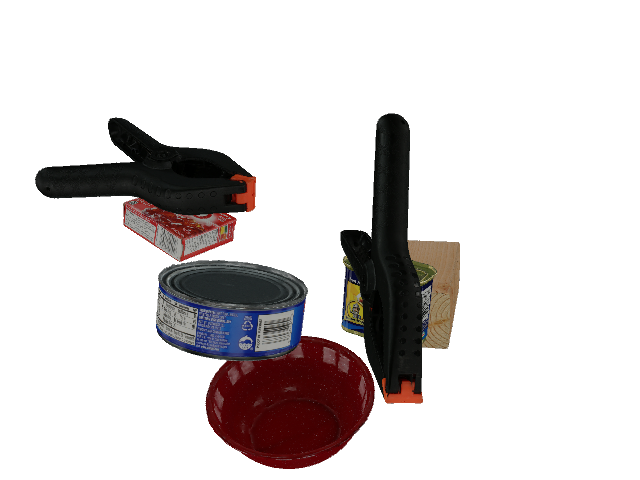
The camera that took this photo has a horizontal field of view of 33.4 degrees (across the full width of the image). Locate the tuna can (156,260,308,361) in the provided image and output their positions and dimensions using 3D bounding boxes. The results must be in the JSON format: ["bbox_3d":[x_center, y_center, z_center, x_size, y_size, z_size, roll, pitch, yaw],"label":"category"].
[{"bbox_3d":[-0.051,0.039,0.614,0.086,0.034,0.086,6,14,-2],"label":"tuna can"}]

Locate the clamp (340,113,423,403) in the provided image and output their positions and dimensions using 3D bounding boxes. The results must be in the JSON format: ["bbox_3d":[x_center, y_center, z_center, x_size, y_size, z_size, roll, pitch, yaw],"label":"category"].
[{"bbox_3d":[0.051,0.021,0.803,0.036,0.210,0.165,1,-42,-10],"label":"clamp"}]

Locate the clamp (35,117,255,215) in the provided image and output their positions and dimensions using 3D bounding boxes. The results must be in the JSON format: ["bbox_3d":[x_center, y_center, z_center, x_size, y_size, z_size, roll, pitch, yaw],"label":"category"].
[{"bbox_3d":[-0.136,-0.050,0.850,0.172,0.039,0.120,17,41,27],"label":"clamp"}]

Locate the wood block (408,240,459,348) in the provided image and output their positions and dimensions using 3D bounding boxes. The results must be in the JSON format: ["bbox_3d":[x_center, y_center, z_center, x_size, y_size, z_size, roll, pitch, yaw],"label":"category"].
[{"bbox_3d":[0.162,0.078,1.635,0.091,0.090,0.206,3,22,10],"label":"wood block"}]

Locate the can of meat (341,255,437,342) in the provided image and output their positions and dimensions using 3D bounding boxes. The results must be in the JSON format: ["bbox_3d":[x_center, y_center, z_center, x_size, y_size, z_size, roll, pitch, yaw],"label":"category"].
[{"bbox_3d":[0.074,0.065,1.181,0.102,0.084,0.057,16,25,28],"label":"can of meat"}]

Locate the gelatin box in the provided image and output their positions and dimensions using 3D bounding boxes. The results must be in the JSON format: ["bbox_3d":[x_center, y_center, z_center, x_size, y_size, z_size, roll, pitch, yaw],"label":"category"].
[{"bbox_3d":[-0.141,-0.019,1.059,0.089,0.030,0.073,30,35,32],"label":"gelatin box"}]

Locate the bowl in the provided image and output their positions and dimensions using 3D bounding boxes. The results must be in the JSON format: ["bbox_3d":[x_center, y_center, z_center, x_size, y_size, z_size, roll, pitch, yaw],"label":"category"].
[{"bbox_3d":[-0.026,0.165,1.024,0.162,0.055,0.162,-4,37,3],"label":"bowl"}]
